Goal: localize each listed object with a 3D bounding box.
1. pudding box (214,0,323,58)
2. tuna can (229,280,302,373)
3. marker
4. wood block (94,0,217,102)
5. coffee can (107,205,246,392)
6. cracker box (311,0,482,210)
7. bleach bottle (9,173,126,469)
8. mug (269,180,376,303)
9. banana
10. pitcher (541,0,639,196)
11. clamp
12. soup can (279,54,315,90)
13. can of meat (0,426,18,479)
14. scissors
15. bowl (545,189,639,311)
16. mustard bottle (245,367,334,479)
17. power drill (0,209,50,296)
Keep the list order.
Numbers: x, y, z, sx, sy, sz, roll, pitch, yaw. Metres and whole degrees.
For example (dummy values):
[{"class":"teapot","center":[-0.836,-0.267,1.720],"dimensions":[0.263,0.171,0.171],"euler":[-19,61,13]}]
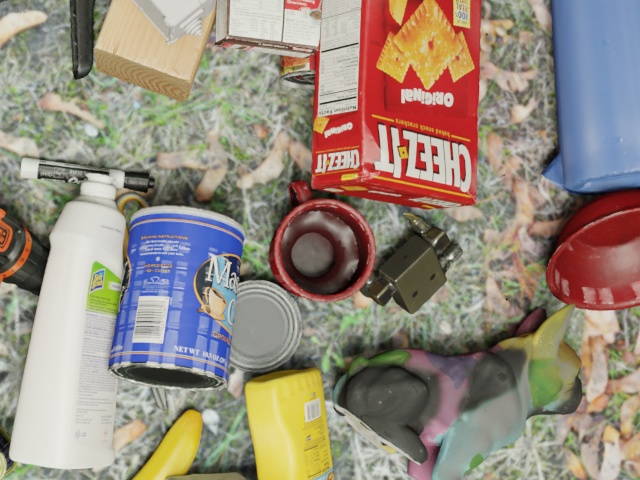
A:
[{"class":"pudding box","center":[-0.044,-0.222,0.937],"dimensions":[0.090,0.039,0.113],"euler":[4,85,-21]},{"class":"tuna can","center":[-0.061,0.080,0.994],"dimensions":[0.086,0.034,0.086],"euler":[1,85,-11]},{"class":"marker","center":[-0.213,-0.059,0.984],"dimensions":[0.121,0.020,0.020],"euler":[7,84,-10]},{"class":"wood block","center":[-0.129,-0.244,0.980],"dimensions":[0.090,0.090,0.206],"euler":[20,82,-8]},{"class":"coffee can","center":[-0.123,0.053,0.926],"dimensions":[0.102,0.103,0.140],"euler":[9,71,-10]},{"class":"cracker box","center":[0.075,-0.144,0.985],"dimensions":[0.163,0.072,0.214],"euler":[8,82,-43]},{"class":"bleach bottle","center":[-0.207,0.069,0.932],"dimensions":[0.068,0.102,0.251],"euler":[5,83,17]},{"class":"mug","center":[-0.006,0.001,0.986],"dimensions":[0.093,0.081,0.117],"euler":[-20,89,-12]},{"class":"banana","center":[-0.180,0.230,0.957],"dimensions":[0.197,0.037,0.069],"euler":[-30,92,-12]},{"class":"pitcher","center":[0.300,-0.169,1.036],"dimensions":[0.149,0.145,0.243],"euler":[-1,82,-26]},{"class":"clamp","center":[-0.239,-0.246,0.977],"dimensions":[0.120,0.039,0.171],"euler":[26,73,-28]},{"class":"soup can","center":[-0.005,-0.199,1.011],"dimensions":[0.068,0.068,0.102],"euler":[1,85,-11]},{"class":"can of meat","center":[-0.311,0.204,0.910],"dimensions":[0.102,0.084,0.057],"euler":[-41,94,-11]},{"class":"scissors","center":[-0.188,0.057,0.981],"dimensions":[0.096,0.016,0.202],"euler":[0,85,-9]},{"class":"bowl","center":[0.292,0.001,1.029],"dimensions":[0.162,0.162,0.055],"euler":[2,51,-11]},{"class":"mustard bottle","center":[-0.021,0.215,0.962],"dimensions":[0.058,0.096,0.191],"euler":[-9,87,23]},{"class":"power drill","center":[-0.292,0.063,0.877],"dimensions":[0.057,0.184,0.187],"euler":[2,66,28]}]
